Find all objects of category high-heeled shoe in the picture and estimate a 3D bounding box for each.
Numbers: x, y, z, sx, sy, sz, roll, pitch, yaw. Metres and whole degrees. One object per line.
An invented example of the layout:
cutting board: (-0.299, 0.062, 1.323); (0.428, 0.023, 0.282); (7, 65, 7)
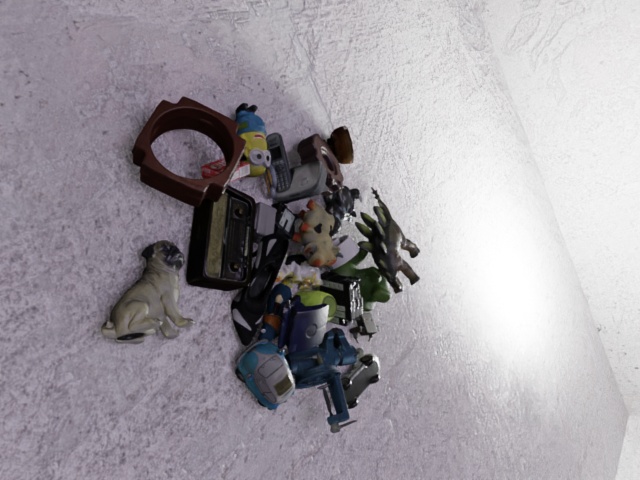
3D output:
high-heeled shoe: (-0.124, 0.110, 1.215); (0.086, 0.145, 0.248); (17, 65, -43)

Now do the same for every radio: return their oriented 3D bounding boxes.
radio: (-0.217, -0.004, 1.201); (0.131, 0.073, 0.229); (22, 63, -42)

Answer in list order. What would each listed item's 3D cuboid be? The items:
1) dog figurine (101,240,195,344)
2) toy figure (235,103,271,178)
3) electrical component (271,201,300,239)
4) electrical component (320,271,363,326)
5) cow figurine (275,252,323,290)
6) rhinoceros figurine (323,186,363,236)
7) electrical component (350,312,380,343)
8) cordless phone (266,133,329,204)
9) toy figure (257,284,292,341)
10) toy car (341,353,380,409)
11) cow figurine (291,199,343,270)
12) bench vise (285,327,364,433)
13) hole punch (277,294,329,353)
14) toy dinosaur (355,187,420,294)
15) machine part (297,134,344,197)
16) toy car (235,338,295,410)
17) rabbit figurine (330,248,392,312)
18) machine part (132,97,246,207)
dog figurine: (-0.341, 0.093, 1.036); (0.172, 0.121, 0.190); (6, 60, -50)
toy figure: (-0.170, -0.241, 1.321); (0.082, 0.089, 0.180); (-7, 73, -24)
electrical component: (-0.102, -0.031, 1.355); (0.074, 0.048, 0.119); (40, 52, -32)
electrical component: (0.050, 0.156, 1.404); (0.058, 0.115, 0.134); (-19, 113, -46)
cow figurine: (-0.069, 0.069, 1.346); (0.167, 0.068, 0.098); (16, 61, -48)
rhinoceros figurine: (0.059, -0.090, 1.530); (0.112, 0.073, 0.190); (53, 46, -21)
electrical component: (0.124, 0.248, 1.524); (0.102, 0.045, 0.078); (1, 59, -49)
cordless phone: (-0.063, -0.193, 1.369); (0.089, 0.147, 0.184); (-23, 99, -55)
toy figure: (-0.107, 0.178, 1.274); (0.064, 0.058, 0.154); (60, 36, -48)
toy car: (0.100, 0.380, 1.448); (0.202, 0.056, 0.073); (-33, 109, -46)
cow figurine: (-0.003, -0.004, 1.377); (0.127, 0.085, 0.195); (25, 39, -13)
bench vise: (0.026, 0.343, 1.313); (0.223, 0.129, 0.241); (5, 58, -39)
hole punch: (-0.041, 0.200, 1.260); (0.116, 0.092, 0.142); (-34, 138, -67)
toy dinosaur: (0.192, -0.004, 1.538); (0.198, 0.105, 0.472); (47, 21, -22)
machine part: (0.005, -0.208, 1.479); (0.179, 0.056, 0.179); (50, 24, -32)
toy car: (-0.108, 0.307, 1.192); (0.109, 0.103, 0.161); (-34, 107, -26)
rabbit figurine: (0.105, 0.099, 1.495); (0.170, 0.121, 0.159); (24, 57, -28)
machine part: (-0.273, -0.184, 1.132); (0.201, 0.087, 0.201); (26, 61, -11)
